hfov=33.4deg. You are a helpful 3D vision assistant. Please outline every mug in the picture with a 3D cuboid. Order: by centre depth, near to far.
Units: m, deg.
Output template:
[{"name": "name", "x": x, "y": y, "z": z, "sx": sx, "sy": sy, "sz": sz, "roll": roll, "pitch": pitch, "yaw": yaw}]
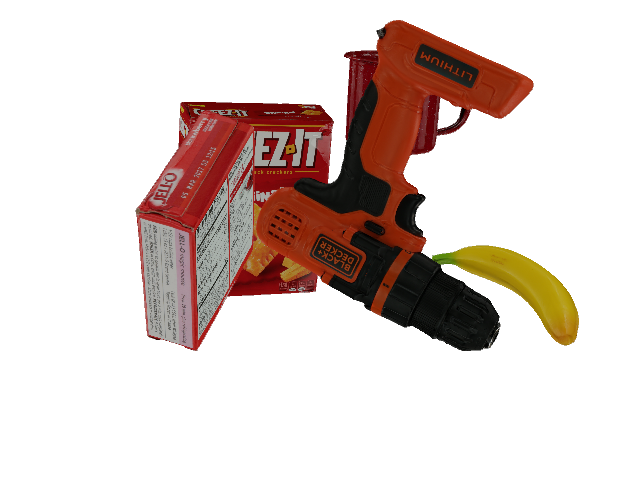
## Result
[{"name": "mug", "x": 0.077, "y": -0.123, "z": 0.950, "sx": 0.117, "sy": 0.081, "sz": 0.093, "roll": 1, "pitch": 16, "yaw": -7}]

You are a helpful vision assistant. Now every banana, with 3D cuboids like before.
[{"name": "banana", "x": 0.197, "y": 0.047, "z": 1.056, "sx": 0.069, "sy": 0.037, "sz": 0.198, "roll": -33, "pitch": 36, "yaw": -19}]

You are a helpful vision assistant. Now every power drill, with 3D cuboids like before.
[{"name": "power drill", "x": 0.067, "y": -0.038, "z": 0.717, "sx": 0.184, "sy": 0.188, "sz": 0.057, "roll": 28, "pitch": 11, "yaw": 12}]

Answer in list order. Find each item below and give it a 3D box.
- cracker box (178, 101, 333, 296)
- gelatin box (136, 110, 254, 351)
[{"name": "cracker box", "x": -0.078, "y": -0.044, "z": 1.206, "sx": 0.164, "sy": 0.214, "sz": 0.072, "roll": -1, "pitch": 23, "yaw": -17}, {"name": "gelatin box", "x": -0.057, "y": -0.004, "z": 0.502, "sx": 0.030, "sy": 0.089, "sz": 0.073, "roll": 16, "pitch": 48, "yaw": 11}]
